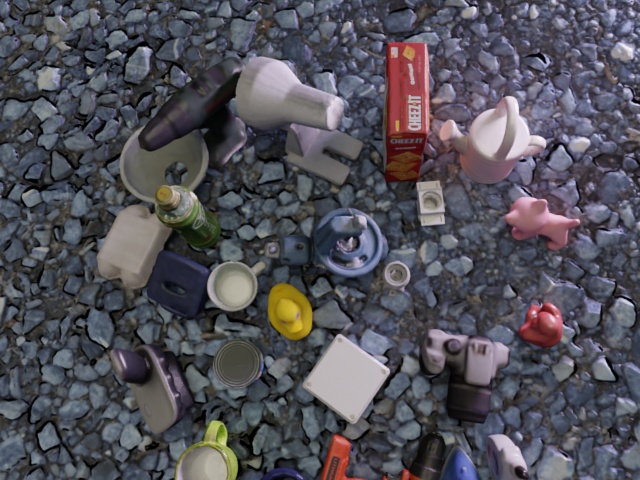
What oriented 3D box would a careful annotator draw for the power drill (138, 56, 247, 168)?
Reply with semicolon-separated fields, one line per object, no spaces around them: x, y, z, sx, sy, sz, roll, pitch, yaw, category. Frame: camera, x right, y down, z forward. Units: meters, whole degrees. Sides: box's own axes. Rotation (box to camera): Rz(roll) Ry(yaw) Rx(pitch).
-0.205;-0.211;1.024;0.075;0.208;0.230;39;82;12;power drill

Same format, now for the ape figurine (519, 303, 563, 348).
0.375;0.143;0.957;0.078;0.092;0.076;-26;76;-2;ape figurine

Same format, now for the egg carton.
-0.338;0.011;1.051;0.107;0.069;0.150;20;78;9;egg carton

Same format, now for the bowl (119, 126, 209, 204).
-0.284;-0.137;1.081;0.167;0.075;0.167;-1;76;4;bowl

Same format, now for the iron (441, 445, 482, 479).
0.228;0.453;0.866;0.118;0.141;0.258;-5;76;3;iron

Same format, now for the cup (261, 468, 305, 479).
-0.057;0.422;0.918;0.091;0.095;0.118;13;77;7;cup

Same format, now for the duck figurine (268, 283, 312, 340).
-0.056;0.121;0.996;0.077;0.086;0.104;-24;76;-2;duck figurine

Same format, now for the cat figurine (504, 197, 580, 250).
0.379;-0.036;0.988;0.127;0.118;0.067;13;78;7;cat figurine

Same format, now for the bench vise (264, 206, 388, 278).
0.013;0.014;0.948;0.207;0.220;0.121;-23;76;-2;bench vise

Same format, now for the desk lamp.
-0.030;-0.212;1.010;0.203;0.213;0.118;25;79;10;desk lamp

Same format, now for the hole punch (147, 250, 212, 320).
-0.246;0.081;1.016;0.108;0.091;0.101;22;79;9;hole punch

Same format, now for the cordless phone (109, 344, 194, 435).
-0.287;0.241;0.931;0.094;0.185;0.147;-31;76;-3;cordless phone

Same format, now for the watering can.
0.298;-0.173;0.987;0.173;0.194;0.101;-15;75;0;watering can

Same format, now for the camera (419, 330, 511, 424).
0.233;0.225;0.943;0.143;0.101;0.137;9;77;6;camera

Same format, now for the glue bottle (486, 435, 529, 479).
0.290;0.343;0.872;0.037;0.173;0.078;-9;76;2;glue bottle
